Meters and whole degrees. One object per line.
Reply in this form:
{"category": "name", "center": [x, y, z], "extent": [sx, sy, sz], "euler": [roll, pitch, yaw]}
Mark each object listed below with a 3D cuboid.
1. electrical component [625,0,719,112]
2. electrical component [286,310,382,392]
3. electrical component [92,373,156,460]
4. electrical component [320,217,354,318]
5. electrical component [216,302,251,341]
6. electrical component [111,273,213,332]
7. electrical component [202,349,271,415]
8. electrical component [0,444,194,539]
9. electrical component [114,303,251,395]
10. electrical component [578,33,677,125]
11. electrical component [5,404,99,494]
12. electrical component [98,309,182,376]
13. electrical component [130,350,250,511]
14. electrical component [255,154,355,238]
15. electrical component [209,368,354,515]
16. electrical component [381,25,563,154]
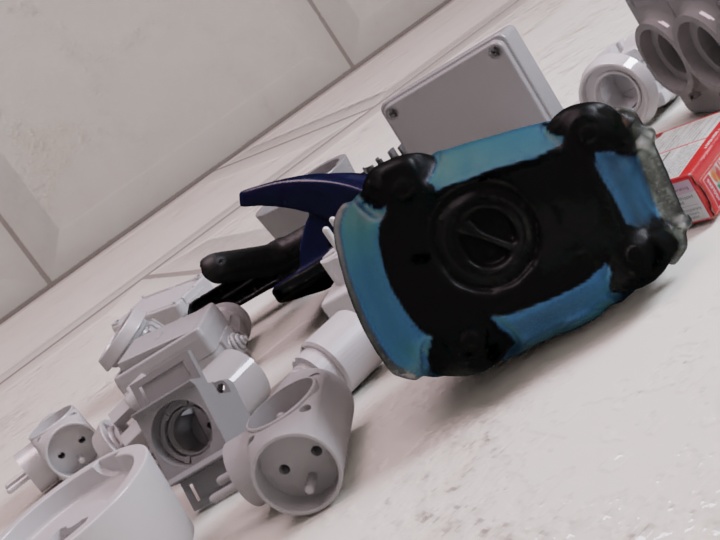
{"category": "electrical component", "center": [0.227, -0.144, 0.634], "extent": [0.062, 0.089, 0.150], "euler": [-35, 13, -5]}
{"category": "electrical component", "center": [-0.020, 0.057, 0.623], "extent": [0.078, 0.040, 0.040], "euler": [-42, 15, -30]}
{"category": "electrical component", "center": [-0.145, 0.107, 0.718], "extent": [0.055, 0.066, 0.048], "euler": [-44, 51, 4]}
{"category": "electrical component", "center": [0.000, 0.000, 0.701], "extent": [0.047, 0.076, 0.065], "euler": [-29, 14, 22]}
{"category": "electrical component", "center": [-0.109, 0.052, 0.871], "extent": [0.040, 0.040, 0.046], "euler": [-33, 18, 7]}
{"category": "electrical component", "center": [-0.165, 0.050, 0.985], "extent": [0.096, 0.061, 0.061], "euler": [-19, 18, 29]}
{"category": "electrical component", "center": [-0.099, 0.092, 0.686], "extent": [0.043, 0.043, 0.081], "euler": [-20, 20, 48]}
{"category": "electrical component", "center": [-0.133, 0.145, 0.536], "extent": [0.108, 0.060, 0.108], "euler": [-32, 13, 8]}
{"category": "electrical component", "center": [-0.130, 0.067, 0.815], "extent": [0.096, 0.061, 0.061], "euler": [-31, 13, 12]}
{"category": "electrical component", "center": [0.190, -0.132, 0.759], "extent": [0.078, 0.058, 0.057], "euler": [-21, 15, 46]}
{"category": "electrical component", "center": [-0.245, 0.147, 0.847], "extent": [0.079, 0.044, 0.077], "euler": [-38, 13, -18]}
{"category": "electrical component", "center": [-0.176, 0.068, 0.881], "extent": [0.078, 0.057, 0.058], "euler": [-55, 11, 3]}
{"category": "electrical component", "center": [-0.091, 0.090, 0.618], "extent": [0.042, 0.081, 0.064], "euler": [-31, -9, 13]}
{"category": "electrical component", "center": [-0.042, -0.060, 1.066], "extent": [0.108, 0.060, 0.108], "euler": [-32, 13, 8]}
{"category": "electrical component", "center": [-0.042, 0.092, 0.540], "extent": [0.079, 0.044, 0.077], "euler": [-32, 13, 13]}
{"category": "electrical component", "center": [0.091, -0.106, 0.797], "extent": [0.109, 0.108, 0.056], "euler": [-28, 11, 27]}
